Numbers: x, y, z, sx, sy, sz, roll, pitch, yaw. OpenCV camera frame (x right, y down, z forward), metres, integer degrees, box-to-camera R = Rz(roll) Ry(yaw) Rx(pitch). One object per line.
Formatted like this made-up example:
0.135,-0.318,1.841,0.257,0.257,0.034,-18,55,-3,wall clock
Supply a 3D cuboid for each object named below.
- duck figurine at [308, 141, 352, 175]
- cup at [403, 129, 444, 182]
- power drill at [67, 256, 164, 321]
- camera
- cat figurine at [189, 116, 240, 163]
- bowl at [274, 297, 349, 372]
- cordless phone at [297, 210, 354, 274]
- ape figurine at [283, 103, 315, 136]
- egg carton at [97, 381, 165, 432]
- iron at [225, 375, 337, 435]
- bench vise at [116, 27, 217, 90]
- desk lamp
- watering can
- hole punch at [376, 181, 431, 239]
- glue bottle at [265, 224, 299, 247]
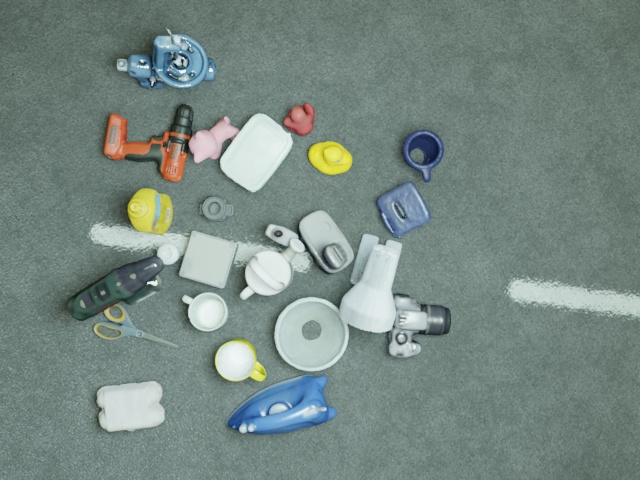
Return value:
0.024,-0.195,1.321,0.104,0.086,0.077,16,88,0,duck figurine
0.233,-0.187,1.317,0.091,0.095,0.118,-9,88,0,cup
-0.420,0.097,1.247,0.229,0.208,0.075,-29,88,-1,power drill
0.225,0.198,1.301,0.137,0.101,0.143,4,88,0,camera
-0.248,-0.232,1.305,0.067,0.117,0.128,44,89,2,cat figurine
-0.018,0.212,1.313,0.167,0.074,0.167,0,88,0,bowl
0.012,0.005,1.264,0.094,0.185,0.147,-36,88,-1,cordless phone
-0.047,-0.283,1.320,0.078,0.092,0.076,-15,88,-1,ape figurine
-0.431,0.380,1.307,0.150,0.069,0.107,-7,88,0,egg carton
-0.096,0.391,1.273,0.258,0.141,0.119,-17,88,-1,iron
-0.345,-0.386,1.258,0.207,0.219,0.121,-21,88,-1,bench vise
0.116,0.088,1.248,0.118,0.213,0.203,14,88,1,desk lamp
-0.109,0.065,1.257,0.101,0.194,0.173,25,88,1,watering can
0.190,-0.067,1.315,0.101,0.091,0.109,-29,88,-1,hole punch
-0.089,-0.012,1.270,0.078,0.173,0.037,22,88,1,glue bottle
